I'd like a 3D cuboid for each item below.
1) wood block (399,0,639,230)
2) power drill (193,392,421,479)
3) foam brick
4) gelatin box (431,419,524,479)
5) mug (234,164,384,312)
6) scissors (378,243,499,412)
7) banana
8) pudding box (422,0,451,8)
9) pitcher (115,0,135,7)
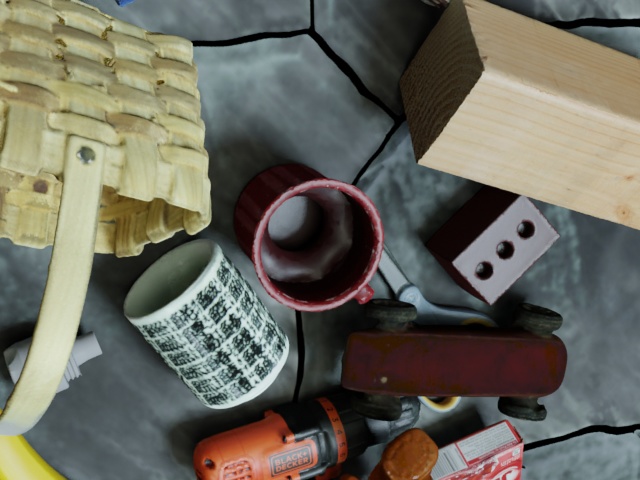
[{"bbox_3d":[0.172,-0.088,0.764,0.205,0.091,0.090,14,134,-22],"label":"wood block"},{"bbox_3d":[0.000,0.212,0.835,0.184,0.057,0.188,-13,109,-18],"label":"power drill"},{"bbox_3d":[0.130,0.001,0.815,0.078,0.051,0.053,-45,114,-1],"label":"foam brick"},{"bbox_3d":[0.121,0.191,0.867,0.089,0.030,0.073,-21,139,-11],"label":"gelatin box"},{"bbox_3d":[-0.005,0.001,0.752,0.093,0.082,0.117,-47,115,-1],"label":"mug"},{"bbox_3d":[0.088,0.042,0.833,0.096,0.016,0.202,-22,112,-13],"label":"scissors"},{"bbox_3d":[-0.182,0.180,0.773,0.197,0.037,0.069,32,83,-24],"label":"banana"},{"bbox_3d":[0.078,-0.231,0.733,0.090,0.039,0.113,30,93,-23],"label":"pudding box"},{"bbox_3d":[-0.196,-0.237,0.599,0.242,0.149,0.145,9,118,-18],"label":"pitcher"}]
